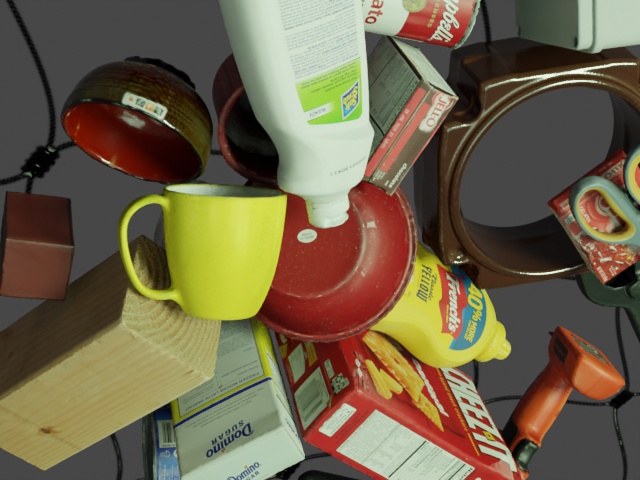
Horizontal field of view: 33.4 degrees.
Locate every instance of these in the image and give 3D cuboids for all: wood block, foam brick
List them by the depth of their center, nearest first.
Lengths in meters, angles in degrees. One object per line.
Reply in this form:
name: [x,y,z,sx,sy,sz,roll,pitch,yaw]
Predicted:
foam brick: [-0.222,0.004,0.833,0.051,0.078,0.053,6,118,-19]
wood block: [-0.182,0.095,0.848,0.206,0.090,0.090,-31,126,31]

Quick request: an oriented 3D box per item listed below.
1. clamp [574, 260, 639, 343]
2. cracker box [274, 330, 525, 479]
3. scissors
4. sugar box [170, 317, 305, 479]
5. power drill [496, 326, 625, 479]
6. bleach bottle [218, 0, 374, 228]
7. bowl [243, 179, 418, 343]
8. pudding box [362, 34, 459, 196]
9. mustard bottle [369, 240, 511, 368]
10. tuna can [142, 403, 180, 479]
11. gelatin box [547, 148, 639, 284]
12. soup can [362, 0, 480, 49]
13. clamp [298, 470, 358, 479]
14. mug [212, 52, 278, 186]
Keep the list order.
clamp: [0.297,0.046,1.012,0.171,0.039,0.120,17,109,-19]
cracker box: [0.068,0.143,0.937,0.213,0.164,0.072,33,109,-28]
scissors: [0.280,-0.009,0.852,0.201,0.016,0.096,27,109,-29]
sugar box: [-0.075,0.133,0.886,0.093,0.176,0.048,-27,124,4]
power drill: [0.202,0.182,0.995,0.057,0.184,0.188,33,102,-9]
bleach bottle: [-0.016,-0.122,0.715,0.102,0.068,0.251,-25,122,-28]
bowl: [-0.006,0.001,0.844,0.162,0.055,0.162,-1,86,11]
pudding box: [0.053,-0.099,0.818,0.039,0.113,0.090,25,112,-26]
mustard bottle: [0.099,0.059,0.939,0.191,0.096,0.058,32,145,-29]
tuna can: [-0.139,0.189,0.959,0.033,0.086,0.086,-1,120,-16]
gelatin box: [0.236,-0.018,0.861,0.073,0.030,0.089,-36,123,7]
soup can: [0.060,-0.185,0.797,0.102,0.068,0.068,7,118,-17]
clamp: [0.082,0.289,1.103,0.209,0.036,0.164,-7,122,-10]
mug: [-0.034,-0.111,0.808,0.093,0.081,0.117,7,118,-18]
